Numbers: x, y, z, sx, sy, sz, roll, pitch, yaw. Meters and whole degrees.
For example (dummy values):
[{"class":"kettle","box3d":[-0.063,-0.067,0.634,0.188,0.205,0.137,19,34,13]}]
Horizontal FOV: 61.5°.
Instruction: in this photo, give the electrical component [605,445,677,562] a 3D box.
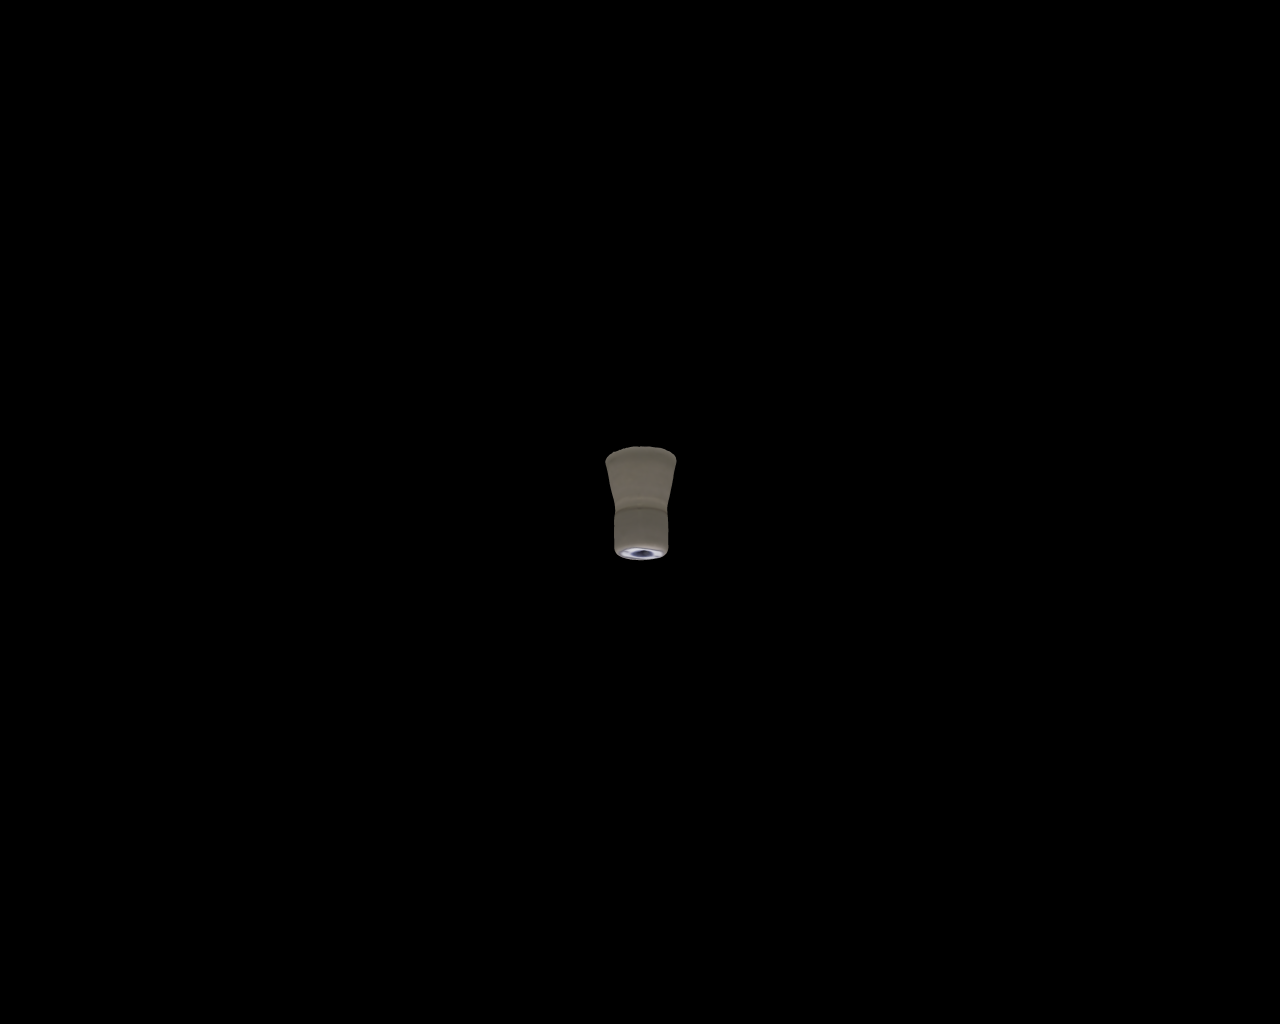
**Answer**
[{"class":"electrical component","box3d":[0.001,-0.003,0.650,0.044,0.065,0.044,0,-18,0]}]
